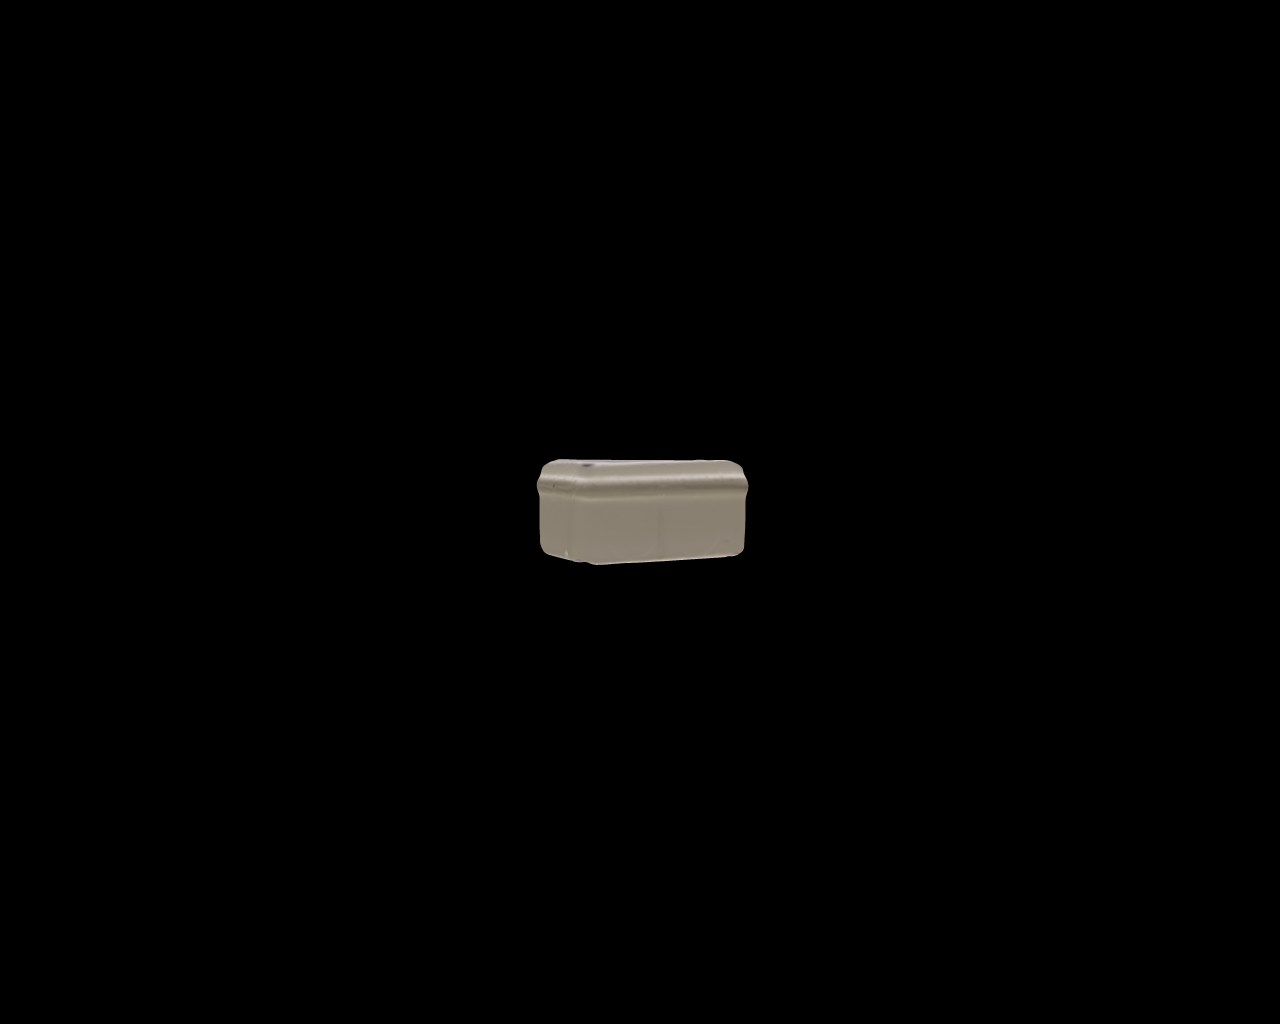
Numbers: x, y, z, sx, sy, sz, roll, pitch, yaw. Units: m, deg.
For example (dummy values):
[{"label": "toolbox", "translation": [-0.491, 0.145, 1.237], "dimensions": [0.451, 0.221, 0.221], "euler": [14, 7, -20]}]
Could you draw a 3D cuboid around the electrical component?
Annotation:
[{"label": "electrical component", "translation": [0.001, -0.003, 0.650], "dimensions": [0.113, 0.057, 0.078], "euler": [-2, 4, -23]}]
